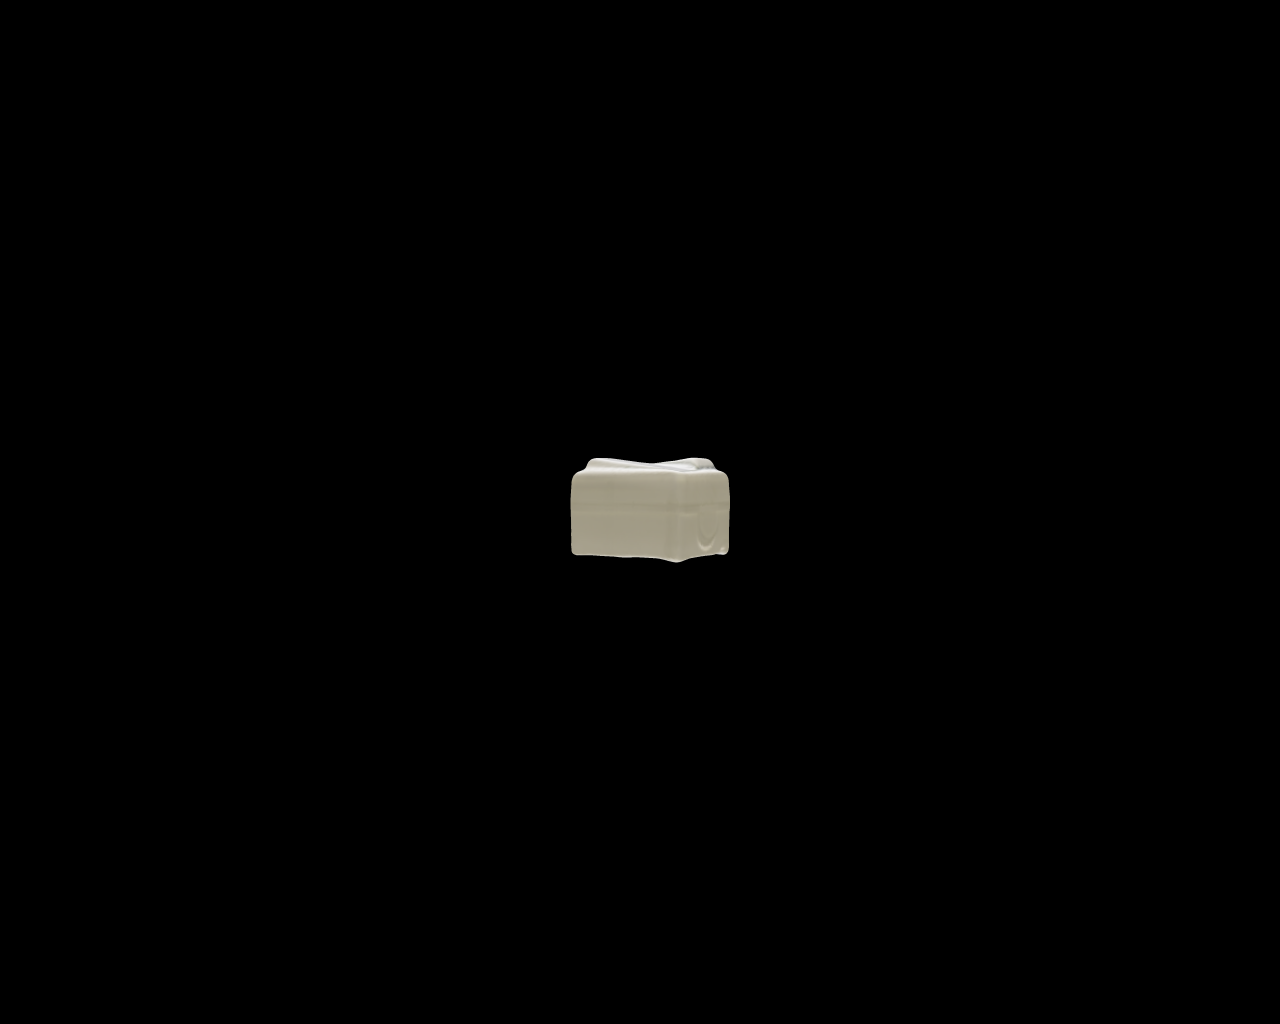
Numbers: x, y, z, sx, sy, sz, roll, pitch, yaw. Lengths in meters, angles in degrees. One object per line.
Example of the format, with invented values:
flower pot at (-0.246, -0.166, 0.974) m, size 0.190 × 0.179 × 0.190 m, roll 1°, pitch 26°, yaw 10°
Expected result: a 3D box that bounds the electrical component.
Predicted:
electrical component at (0.001, -0.003, 0.650) m, size 0.096 × 0.061 × 0.062 m, roll 1°, pitch 3°, yaw 34°
